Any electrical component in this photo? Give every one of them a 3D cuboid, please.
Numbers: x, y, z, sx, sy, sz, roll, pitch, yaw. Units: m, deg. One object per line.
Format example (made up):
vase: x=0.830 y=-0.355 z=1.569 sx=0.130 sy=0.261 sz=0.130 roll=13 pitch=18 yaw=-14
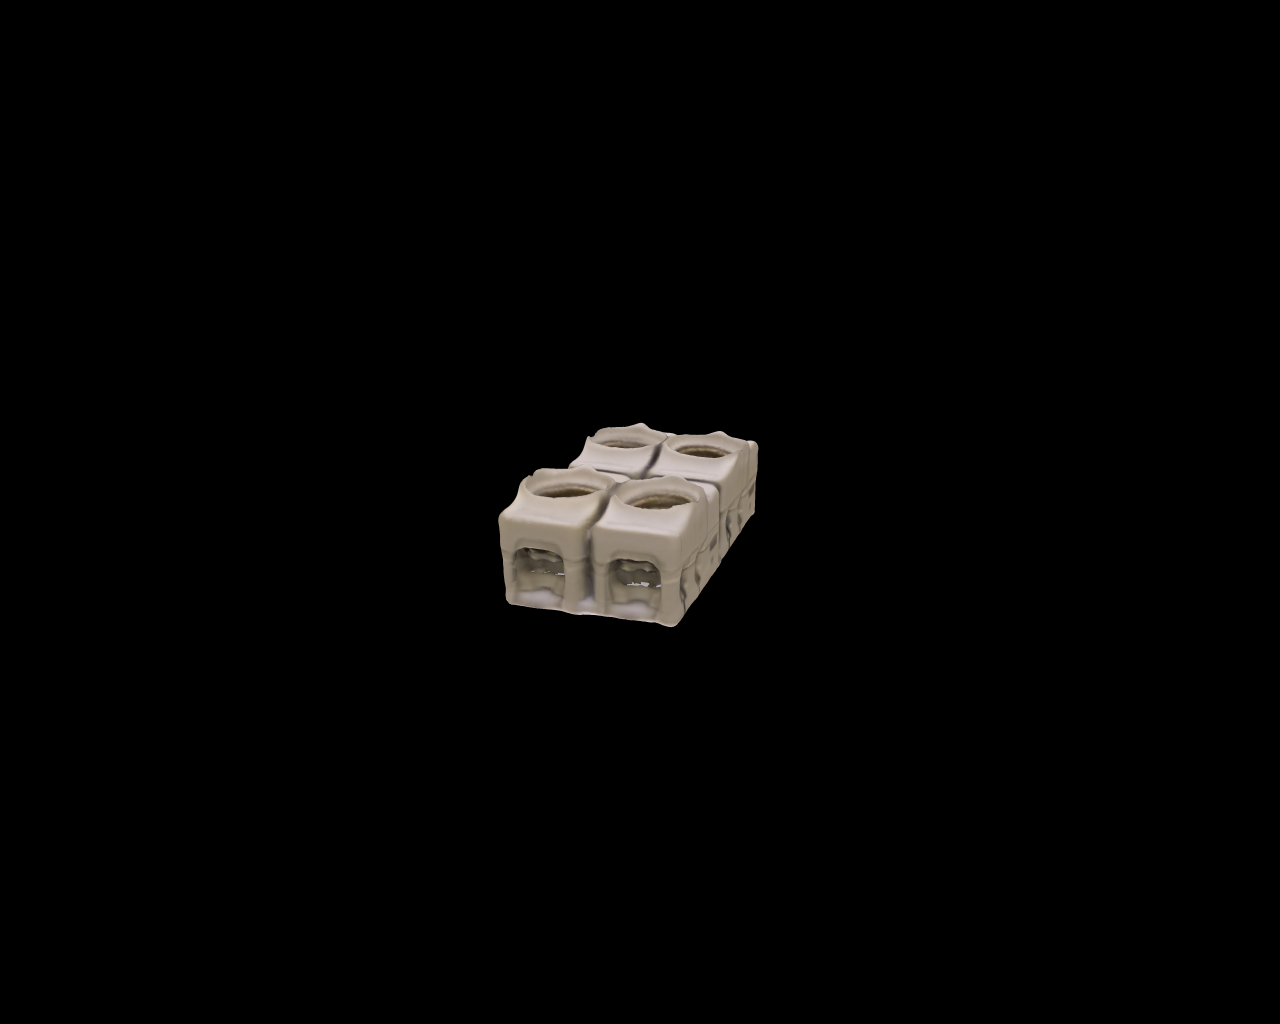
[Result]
electrical component: x=0.001 y=-0.003 z=0.650 sx=0.105 sy=0.060 sz=0.186 roll=7 pitch=22 yaw=18
